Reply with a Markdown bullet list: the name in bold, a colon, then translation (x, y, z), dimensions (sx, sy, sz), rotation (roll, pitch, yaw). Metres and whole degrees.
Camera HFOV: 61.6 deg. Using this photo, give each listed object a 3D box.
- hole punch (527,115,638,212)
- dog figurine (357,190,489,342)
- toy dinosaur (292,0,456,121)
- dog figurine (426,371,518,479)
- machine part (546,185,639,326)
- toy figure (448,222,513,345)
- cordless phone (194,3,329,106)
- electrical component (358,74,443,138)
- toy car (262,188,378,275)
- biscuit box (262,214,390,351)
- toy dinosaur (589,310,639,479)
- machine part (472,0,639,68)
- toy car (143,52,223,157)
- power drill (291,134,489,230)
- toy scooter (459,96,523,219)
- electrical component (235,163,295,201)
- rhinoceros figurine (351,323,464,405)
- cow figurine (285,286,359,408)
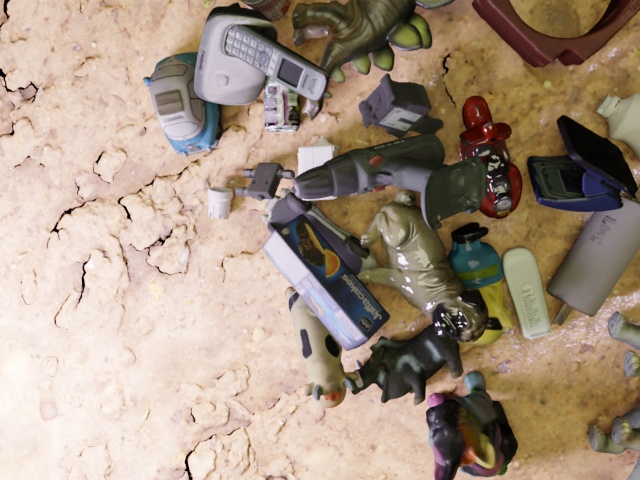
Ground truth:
- **hole punch**: translation (0.357, -0.093, 0.740), dimensions (0.116, 0.142, 0.092), rotation (23, 129, -10)
- **dog figurine**: translation (0.163, 0.035, 0.757), dimensions (0.191, 0.121, 0.172), rotation (24, 122, 34)
- **toy dinosaur**: translation (0.102, -0.377, 0.753), dimensions (0.198, 0.105, 0.471), rotation (26, 97, -3)
- **dog figurine**: translation (0.218, 0.298, 0.776), dimensions (0.108, 0.219, 0.191), rotation (-29, 92, 16)
- **machine part**: translation (0.403, 0.020, 0.771), dimensions (0.079, 0.079, 0.243), rotation (28, 103, 4)
- **toy figure**: translation (0.233, 0.068, 0.808), dimensions (0.089, 0.082, 0.180), rotation (-13, 101, 23)
- **cordless phone**: translation (-0.079, -0.230, 0.755), dimensions (0.184, 0.089, 0.146), rotation (32, 138, 4)
- **electrical component**: translation (0.125, -0.189, 0.784), dimensions (0.075, 0.119, 0.048), rotation (-45, 51, 48)
- **toy car**: translation (-0.002, -0.003, 0.849), dimensions (0.202, 0.056, 0.073), rotation (38, 105, 4)
- **biscuit box**: translation (0.008, 0.061, 0.776), dimensions (0.203, 0.063, 0.059), rotation (50, 141, 6)
- **toy dinosaur**: translation (0.513, 0.233, 0.771), dimensions (0.192, 0.131, 0.404), rotation (6, 106, 9)
- **machine part**: translation (0.323, -0.350, 0.716), dimensions (0.201, 0.087, 0.201), rotation (43, 100, -4)
- **toy car**: translation (-0.217, -0.212, 0.830), dimensions (0.109, 0.103, 0.161), rotation (-6, 96, 12)
- **power drill**: translation (0.102, -0.078, 0.722), dimensions (0.232, 0.207, 0.085), rotation (-21, 112, -24)
- **toy scooter**: translation (0.239, -0.112, 0.750), dimensions (0.075, 0.135, 0.183), rotation (-15, 97, 10)
- **electrical component**: translation (-0.086, -0.091, 0.846), dimensions (0.094, 0.021, 0.063), rotation (4, 63, 26)
- **rhinoceros figurine**: translation (0.133, 0.197, 0.848), dimensions (0.190, 0.073, 0.112), rotation (-31, 94, 13)
- **cow figurine**: translation (0.003, 0.164, 0.832), dimensions (0.085, 0.127, 0.194), rotation (-12, 95, -6)
